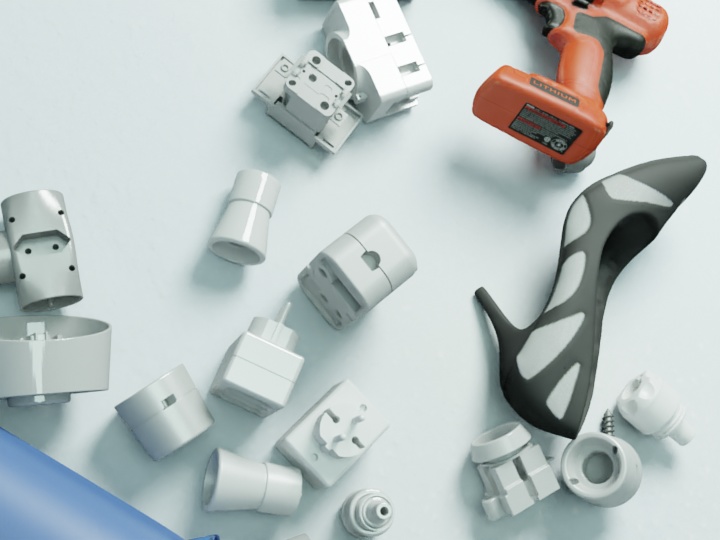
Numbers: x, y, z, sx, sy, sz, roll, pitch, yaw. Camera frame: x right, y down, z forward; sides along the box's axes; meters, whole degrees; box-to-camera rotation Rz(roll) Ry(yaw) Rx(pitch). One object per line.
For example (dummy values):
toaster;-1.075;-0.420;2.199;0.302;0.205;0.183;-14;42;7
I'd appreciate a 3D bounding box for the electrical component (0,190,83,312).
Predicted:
electrical component;-0.239;-0.010;0.745;0.079;0.043;0.077;-10;79;-19

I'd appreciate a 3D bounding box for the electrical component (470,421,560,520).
electrical component;0.113;0.148;0.810;0.066;0.048;0.055;-25;92;-20

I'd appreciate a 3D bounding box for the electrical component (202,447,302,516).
electrical component;-0.074;0.152;0.756;0.065;0.044;0.044;13;73;-18

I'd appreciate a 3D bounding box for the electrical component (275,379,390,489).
electrical component;-0.015;0.115;0.762;0.066;0.077;0.047;-43;91;-21

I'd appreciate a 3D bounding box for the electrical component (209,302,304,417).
electrical component;-0.067;0.058;0.767;0.047;0.066;0.076;26;71;-9

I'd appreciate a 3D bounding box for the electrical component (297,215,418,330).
electrical component;0.000;0.000;0.786;0.059;0.095;0.053;-38;89;-21

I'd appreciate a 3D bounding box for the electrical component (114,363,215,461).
electrical component;-0.134;0.099;0.744;0.055;0.055;0.047;-33;91;-21

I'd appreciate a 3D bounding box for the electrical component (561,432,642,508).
electrical component;0.182;0.150;0.815;0.055;0.047;0.055;-7;72;23

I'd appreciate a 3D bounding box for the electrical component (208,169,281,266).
electrical component;-0.083;-0.042;0.802;0.044;0.044;0.065;20;67;-11

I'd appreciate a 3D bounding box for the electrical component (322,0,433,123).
electrical component;0.009;-0.169;0.855;0.056;0.050;0.089;-21;83;-20

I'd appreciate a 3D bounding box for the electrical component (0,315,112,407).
electrical component;-0.214;0.057;0.710;0.099;0.099;0.064;-3;83;-17

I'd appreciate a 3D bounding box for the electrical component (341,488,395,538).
electrical component;0.009;0.172;0.763;0.035;0.061;0.035;4;75;-15

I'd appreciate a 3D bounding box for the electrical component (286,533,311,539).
electrical component;-0.053;0.234;0.708;0.060;0.108;0.108;-11;80;-13

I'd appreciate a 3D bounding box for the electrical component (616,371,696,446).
electrical component;0.239;0.114;0.856;0.062;0.043;0.043;41;69;-5

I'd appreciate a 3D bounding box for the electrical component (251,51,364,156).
electrical component;-0.037;-0.132;0.825;0.081;0.064;0.042;37;70;-5
